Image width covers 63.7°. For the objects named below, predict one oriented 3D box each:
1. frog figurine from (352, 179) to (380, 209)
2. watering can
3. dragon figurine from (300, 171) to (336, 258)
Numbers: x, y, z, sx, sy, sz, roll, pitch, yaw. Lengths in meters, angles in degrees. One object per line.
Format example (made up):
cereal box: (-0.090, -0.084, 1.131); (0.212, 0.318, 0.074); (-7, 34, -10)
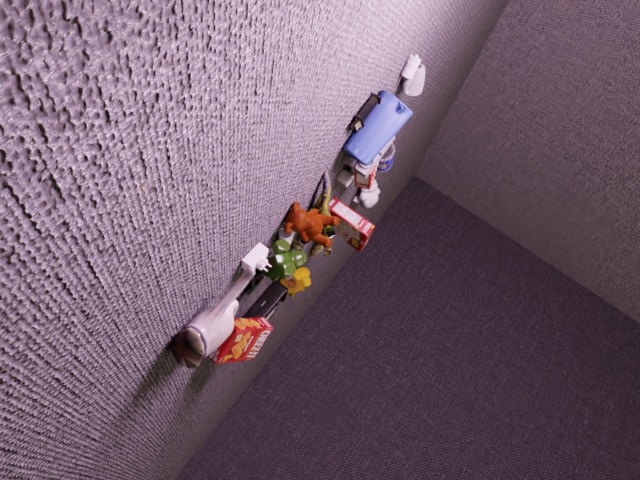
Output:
frog figurine: (0.247, -0.235, 2.540); (0.139, 0.124, 0.156); (-19, 160, -41)
watering can: (-0.302, 0.230, 1.459); (0.228, 0.104, 0.340); (-41, 164, -54)
dragon figurine: (0.006, -0.097, 1.925); (0.247, 0.122, 0.403); (-82, -177, -65)
